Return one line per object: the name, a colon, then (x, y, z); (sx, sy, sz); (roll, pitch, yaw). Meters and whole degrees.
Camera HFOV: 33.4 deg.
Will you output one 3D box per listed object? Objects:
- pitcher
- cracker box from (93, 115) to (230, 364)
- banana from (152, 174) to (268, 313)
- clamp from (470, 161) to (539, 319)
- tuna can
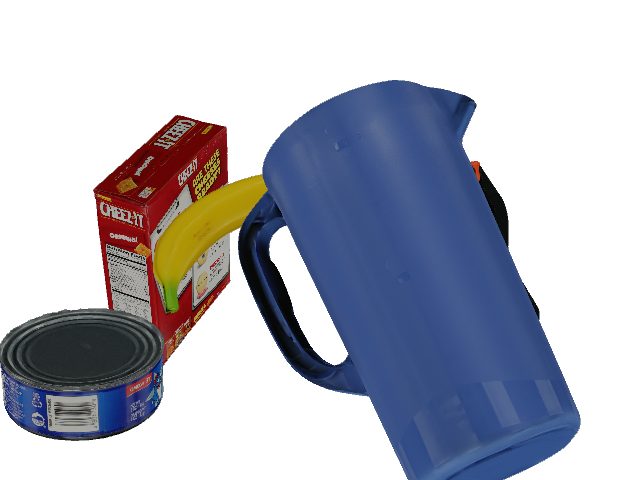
pitcher: (0.054, 0.036, 0.674); (0.144, 0.243, 0.149); (-10, -27, -26)
cracker box: (-0.163, -0.001, 1.137); (0.072, 0.214, 0.164); (15, 39, 18)
banana: (-0.070, -0.015, 0.896); (0.197, 0.069, 0.037); (-36, -8, -24)
clamp: (0.139, 0.019, 0.946); (0.039, 0.171, 0.120); (-13, 12, 38)
tuna can: (-0.126, 0.070, 0.569); (0.086, 0.034, 0.086); (2, 23, -1)
